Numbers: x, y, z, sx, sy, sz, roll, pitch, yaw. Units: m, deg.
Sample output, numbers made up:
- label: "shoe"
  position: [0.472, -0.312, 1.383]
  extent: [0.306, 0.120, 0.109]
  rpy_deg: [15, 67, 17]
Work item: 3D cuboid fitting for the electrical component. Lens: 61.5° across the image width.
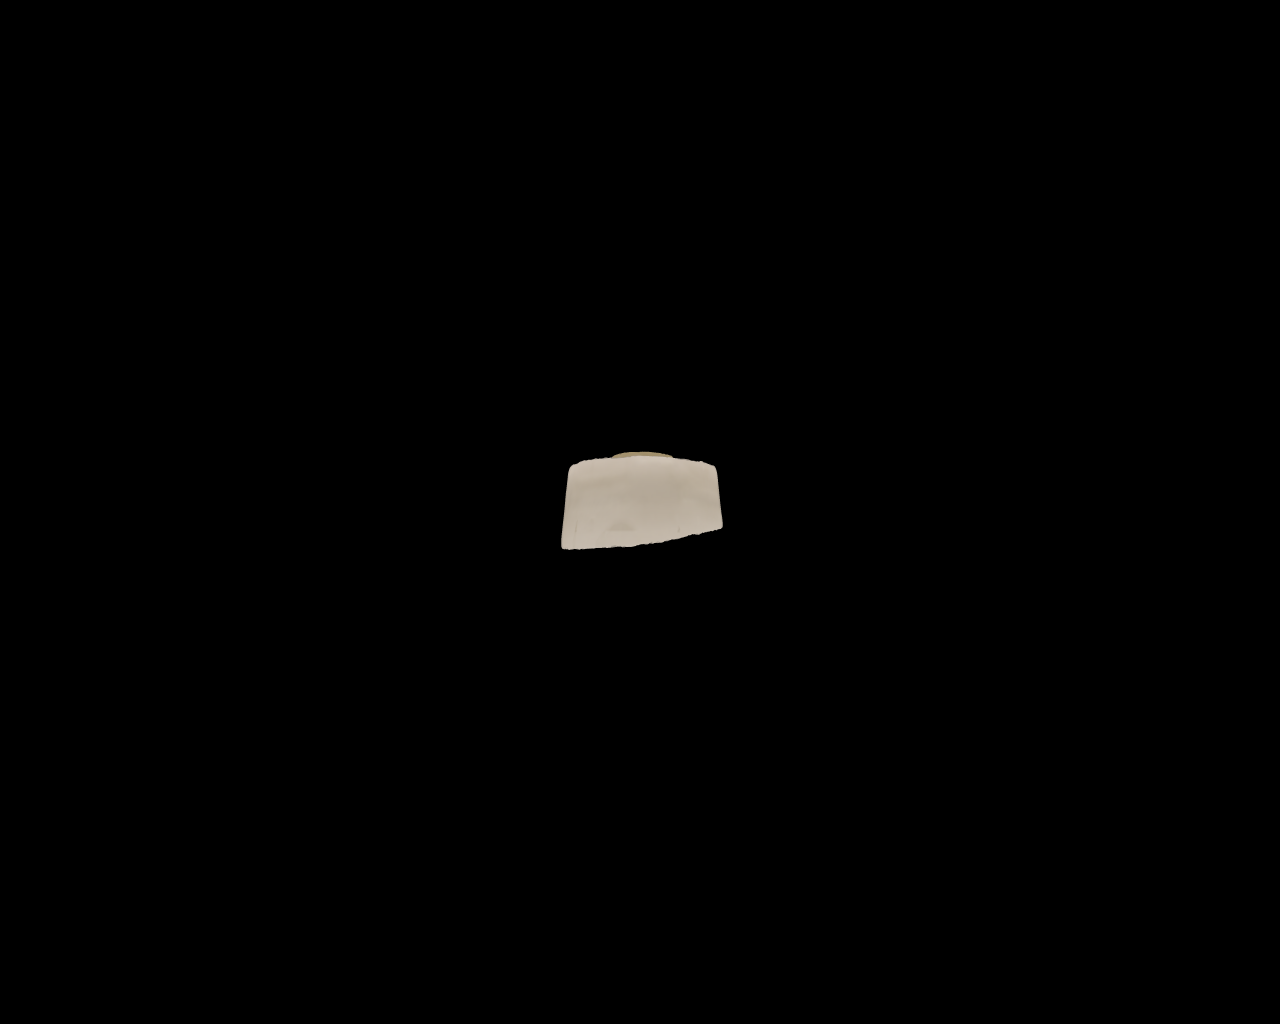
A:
- label: "electrical component"
  position: [0.001, -0.003, 0.650]
  extent: [0.099, 0.064, 0.099]
  rpy_deg: [0, -7, 0]
